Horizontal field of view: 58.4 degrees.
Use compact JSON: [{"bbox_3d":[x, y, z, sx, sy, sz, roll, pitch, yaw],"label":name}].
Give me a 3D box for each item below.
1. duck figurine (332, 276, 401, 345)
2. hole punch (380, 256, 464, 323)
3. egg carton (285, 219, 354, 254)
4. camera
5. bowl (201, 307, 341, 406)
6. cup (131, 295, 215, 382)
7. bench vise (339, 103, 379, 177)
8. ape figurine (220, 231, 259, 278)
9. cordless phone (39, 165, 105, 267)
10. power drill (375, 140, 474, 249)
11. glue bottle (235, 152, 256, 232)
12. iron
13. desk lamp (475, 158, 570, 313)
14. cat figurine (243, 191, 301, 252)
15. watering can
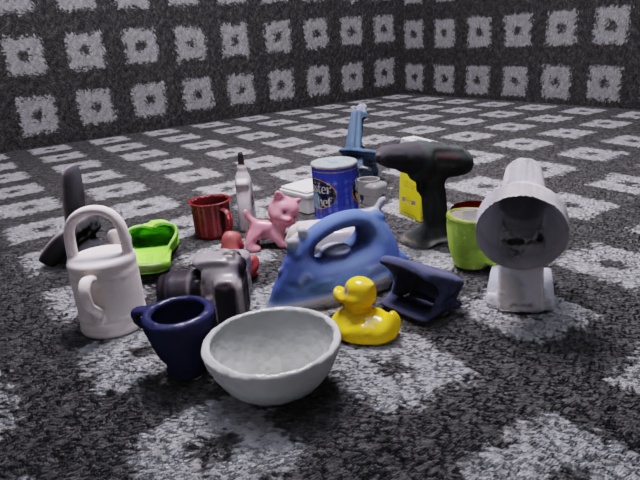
[{"bbox_3d":[0.062,0.094,0.802,0.104,0.086,0.078,8,23,29],"label":"duck figurine"},{"bbox_3d":[0.153,0.061,0.868,0.101,0.091,0.108,-19,25,-35],"label":"hole punch"},{"bbox_3d":[0.010,0.004,1.081,0.150,0.069,0.107,-6,20,-6],"label":"egg carton"},{"bbox_3d":[-0.181,0.064,0.906,0.137,0.101,0.143,-4,20,0],"label":"camera"},{"bbox_3d":[-0.055,0.148,0.690,0.167,0.075,0.167,-3,20,1],"label":"bowl"},{"bbox_3d":[-0.188,0.130,0.736,0.117,0.095,0.092,3,21,19],"label":"cup"},{"bbox_3d":[0.102,-0.243,1.522,0.121,0.220,0.207,1,21,13],"label":"bench vise"},{"bbox_3d":[-0.151,0.028,1.012,0.077,0.092,0.076,13,26,38],"label":"ape figurine"},{"bbox_3d":[-0.511,-0.050,1.154,0.094,0.185,0.147,-3,20,3],"label":"cordless phone"},{"bbox_3d":[0.203,-0.095,1.112,0.230,0.208,0.075,-17,24,-32],"label":"power drill"},{"bbox_3d":[-0.169,-0.110,1.275,0.037,0.173,0.078,-5,20,-2],"label":"glue bottle"},{"bbox_3d":[0.020,0.020,0.929,0.259,0.141,0.118,-17,24,-32],"label":"iron"},{"bbox_3d":[0.292,-0.002,0.836,0.117,0.214,0.203,3,21,18],"label":"desk lamp"},{"bbox_3d":[-0.095,-0.045,1.163,0.128,0.118,0.067,-8,20,-10],"label":"cat figurine"},{"bbox_3d":[-0.328,0.038,0.867,0.101,0.194,0.172,-12,22,-20],"label":"watering can"}]
